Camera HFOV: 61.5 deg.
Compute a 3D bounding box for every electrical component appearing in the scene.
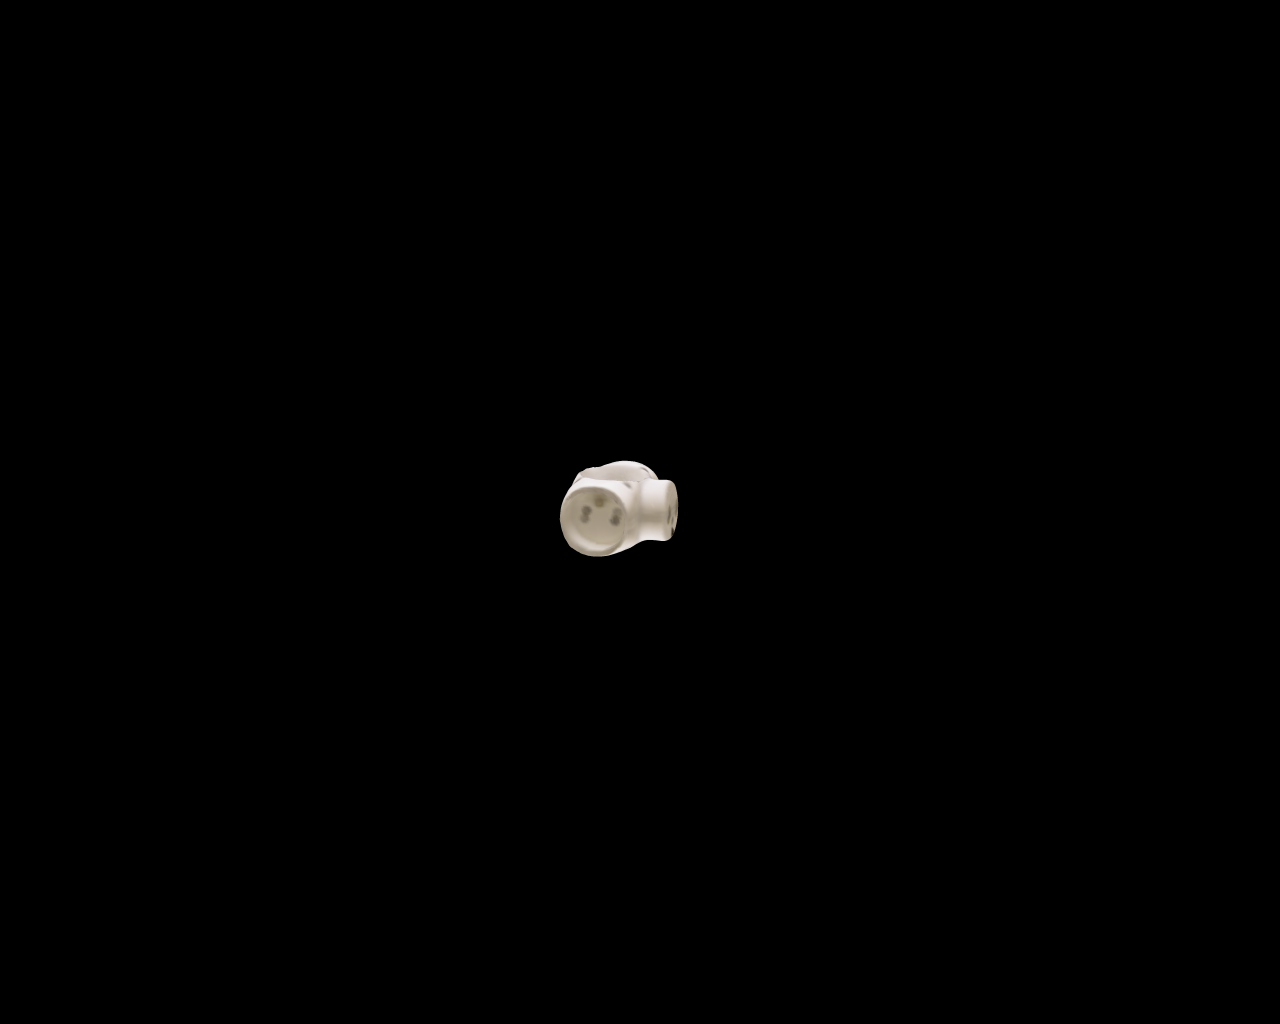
[{"bbox_3d":[0.001,-0.003,0.650,0.079,0.044,0.077,4,15,15],"label":"electrical component"}]
